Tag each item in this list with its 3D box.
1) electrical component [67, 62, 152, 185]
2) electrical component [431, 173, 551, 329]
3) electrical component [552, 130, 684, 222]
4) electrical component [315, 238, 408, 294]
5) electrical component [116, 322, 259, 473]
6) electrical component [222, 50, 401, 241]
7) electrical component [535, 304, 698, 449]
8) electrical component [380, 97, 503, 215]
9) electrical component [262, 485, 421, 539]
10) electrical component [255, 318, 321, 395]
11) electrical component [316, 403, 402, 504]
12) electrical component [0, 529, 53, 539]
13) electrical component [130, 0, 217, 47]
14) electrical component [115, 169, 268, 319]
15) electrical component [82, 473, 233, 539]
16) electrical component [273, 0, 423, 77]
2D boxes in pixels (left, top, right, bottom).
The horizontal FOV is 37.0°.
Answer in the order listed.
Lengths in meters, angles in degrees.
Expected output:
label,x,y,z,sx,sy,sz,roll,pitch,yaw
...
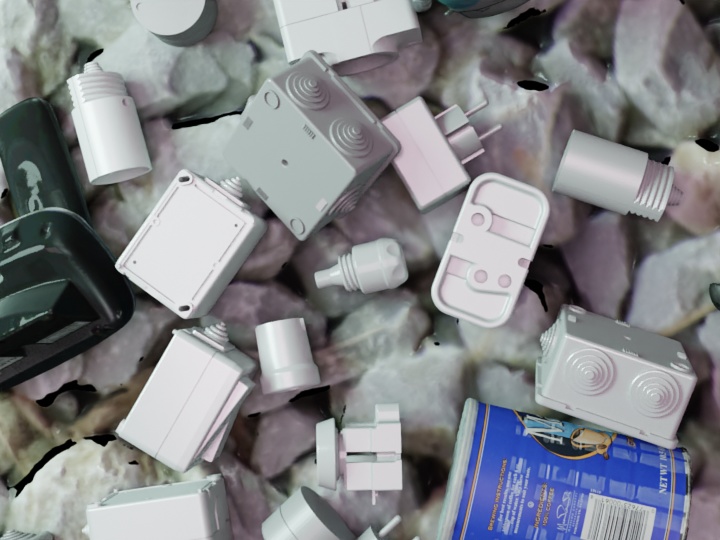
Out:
label,x,y,z,sx,sy,sz,roll,pitch,yaw
electrical component,-0.175,-0.104,0.743,0.043,0.043,0.081,-16,87,5
electrical component,0.085,-0.012,0.709,0.054,0.059,0.095,21,91,5
electrical component,0.173,-0.060,0.710,0.081,0.043,0.043,19,91,5
electrical component,0.000,0.000,0.730,0.061,0.035,0.035,-14,88,7
electrical component,-0.108,0.082,0.724,0.061,0.062,0.096,30,92,5
electrical component,-0.035,-0.079,0.704,0.099,0.048,0.099,48,138,4
electrical component,0.161,0.064,0.682,0.100,0.099,0.048,19,104,5
electrical component,0.058,-0.085,0.719,0.077,0.047,0.065,-31,86,4
electrical component,0.007,0.196,0.716,0.074,0.052,0.138,-44,86,3
electrical component,-0.051,0.059,0.731,0.040,0.040,0.046,-12,82,5
electrical component,-0.001,0.123,0.723,0.055,0.048,0.066,-1,89,-2
electrical component,-0.250,0.234,0.741,0.100,0.048,0.099,-15,88,5
electrical component,-0.120,-0.226,0.725,0.052,0.074,0.138,12,90,5
electrical component,-0.107,-0.022,0.726,0.062,0.061,0.096,36,92,5
electrical component,-0.139,0.179,0.726,0.096,0.062,0.061,-9,88,5
electrical component,-0.006,-0.165,0.725,0.089,0.050,0.055,-14,88,5
